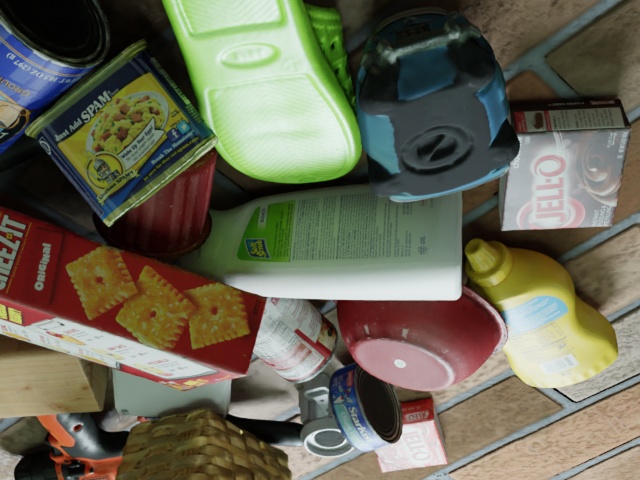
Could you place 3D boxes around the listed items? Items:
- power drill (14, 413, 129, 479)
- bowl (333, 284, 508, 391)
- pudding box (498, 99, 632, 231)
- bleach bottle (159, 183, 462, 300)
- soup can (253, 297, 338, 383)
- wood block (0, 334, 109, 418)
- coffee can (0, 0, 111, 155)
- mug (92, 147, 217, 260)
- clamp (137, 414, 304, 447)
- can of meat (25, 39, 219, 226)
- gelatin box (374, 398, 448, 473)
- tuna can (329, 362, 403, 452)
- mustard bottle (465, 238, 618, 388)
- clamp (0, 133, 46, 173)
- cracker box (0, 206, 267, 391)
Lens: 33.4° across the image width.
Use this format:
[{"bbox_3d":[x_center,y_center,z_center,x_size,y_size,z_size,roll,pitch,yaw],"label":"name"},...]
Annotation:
[{"bbox_3d":[-0.276,0.193,1.077,0.185,0.057,0.187,-14,136,24],"label":"power drill"},{"bbox_3d":[0.079,0.086,0.932,0.162,0.055,0.162,16,150,9],"label":"bowl"},{"bbox_3d":[0.188,-0.057,0.835,0.090,0.039,0.113,-3,137,2],"label":"pudding box"},{"bbox_3d":[-0.012,-0.002,0.861,0.251,0.102,0.068,0,146,8],"label":"bleach bottle"},{"bbox_3d":[-0.040,0.073,0.947,0.069,0.068,0.102,-26,130,24],"label":"soup can"},{"bbox_3d":[-0.301,0.100,0.956,0.206,0.091,0.090,-4,136,4],"label":"wood block"},{"bbox_3d":[-0.224,-0.119,0.718,0.141,0.103,0.102,-35,127,30],"label":"coffee can"},{"bbox_3d":[-0.133,-0.051,0.812,0.117,0.093,0.082,30,133,17],"label":"mug"},{"bbox_3d":[-0.099,0.195,1.093,0.171,0.039,0.120,27,133,-28],"label":"clamp"},{"bbox_3d":[-0.132,-0.071,0.724,0.102,0.057,0.084,-39,94,-1],"label":"can of meat"},{"bbox_3d":[0.090,0.206,1.115,0.073,0.030,0.089,-10,136,10],"label":"gelatin box"},{"bbox_3d":[0.044,0.159,1.026,0.034,0.086,0.086,-24,132,25],"label":"tuna can"},{"bbox_3d":[0.182,0.059,0.942,0.096,0.058,0.191,-22,133,29],"label":"mustard bottle"},{"bbox_3d":[-0.295,-0.045,0.841,0.210,0.036,0.165,10,136,-8],"label":"clamp"},{"bbox_3d":[-0.170,0.050,0.820,0.213,0.072,0.164,21,162,-18],"label":"cracker box"}]
